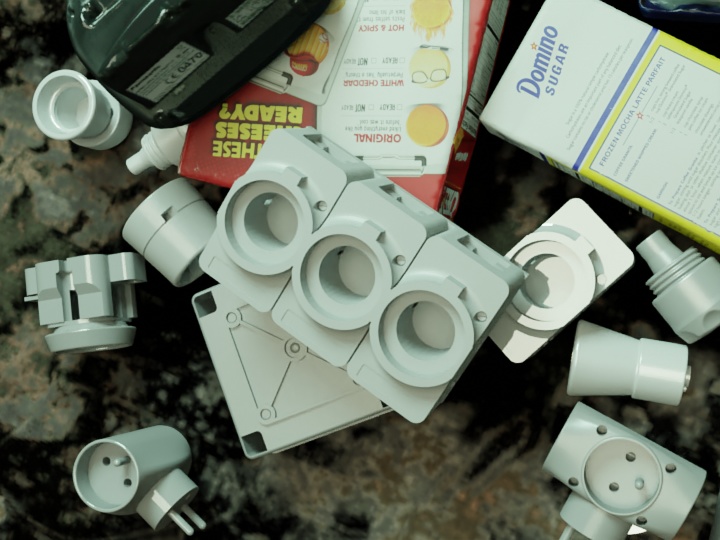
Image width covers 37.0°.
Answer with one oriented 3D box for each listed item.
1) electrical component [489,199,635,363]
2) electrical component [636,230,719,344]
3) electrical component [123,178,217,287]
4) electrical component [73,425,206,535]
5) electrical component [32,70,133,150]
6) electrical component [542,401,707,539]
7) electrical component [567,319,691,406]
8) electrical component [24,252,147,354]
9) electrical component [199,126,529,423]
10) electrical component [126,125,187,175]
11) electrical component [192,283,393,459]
[{"bbox_3d":[0.109,0.007,0.617,0.089,0.056,0.050,-43,78,10],"label":"electrical component"},{"bbox_3d":[0.182,0.006,0.604,0.043,0.043,0.062,-40,78,11],"label":"electrical component"},{"bbox_3d":[-0.114,-0.023,0.681,0.047,0.055,0.055,46,100,8],"label":"electrical component"},{"bbox_3d":[-0.128,0.134,0.669,0.079,0.077,0.043,42,99,12],"label":"electrical component"},{"bbox_3d":[-0.179,-0.103,0.700,0.045,0.055,0.045,0,89,15],"label":"electrical component"},{"bbox_3d":[0.135,0.125,0.589,0.077,0.044,0.079,29,96,15],"label":"electrical component"},{"bbox_3d":[0.154,0.055,0.612,0.065,0.044,0.044,9,91,11],"label":"electrical component"},{"bbox_3d":[-0.176,0.023,0.695,0.078,0.058,0.057,-9,83,15],"label":"electrical component"},{"bbox_3d":[0.000,0.000,0.577,0.150,0.062,0.089,35,107,11],"label":"electrical component"},{"bbox_3d":[-0.124,-0.082,0.695,0.061,0.035,0.035,-30,81,16],"label":"electrical component"},{"bbox_3d":[-0.031,0.046,0.655,0.109,0.056,0.108,-22,83,14],"label":"electrical component"}]
